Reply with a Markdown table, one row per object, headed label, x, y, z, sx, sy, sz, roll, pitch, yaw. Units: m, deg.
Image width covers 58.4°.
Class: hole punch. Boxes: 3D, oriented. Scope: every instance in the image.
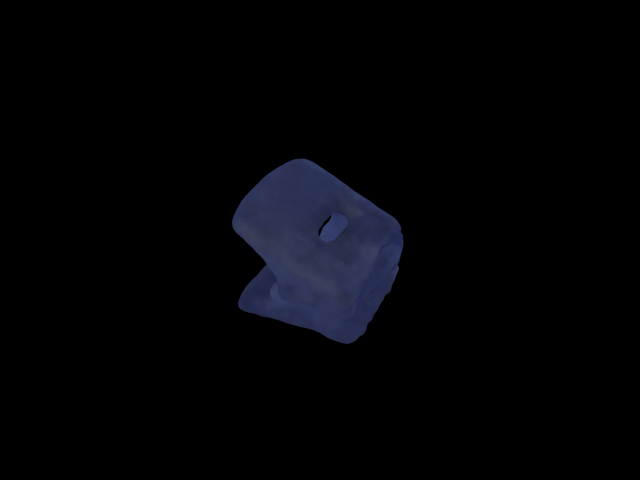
| label | x | y | z | sx | sy | sz | roll | pitch | yaw |
| --- | --- | --- | --- | --- | --- | --- | --- | --- | --- |
| hole punch | 0.004 | 0.001 | 0.400 | 0.100 | 0.091 | 0.109 | 14 | 36 | 20 |
